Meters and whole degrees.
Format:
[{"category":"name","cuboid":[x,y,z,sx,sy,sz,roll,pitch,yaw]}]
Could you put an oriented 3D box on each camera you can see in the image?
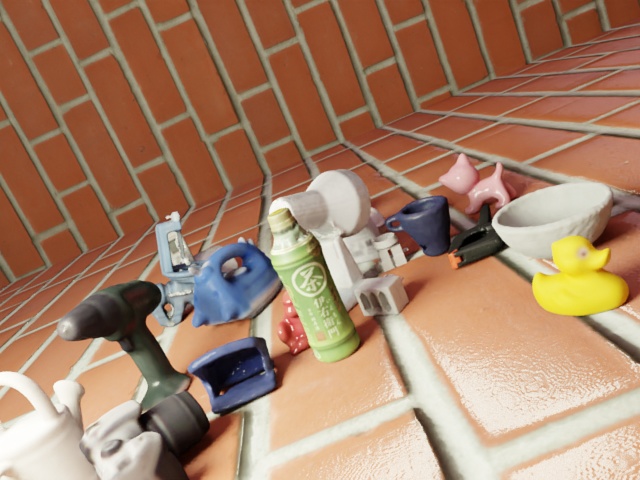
[{"category":"camera","cuboid":[-0.200,0.239,0.683,0.137,0.101,0.142,-32,18,-31]}]

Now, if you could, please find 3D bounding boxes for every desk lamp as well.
[{"category":"desk lamp","cuboid":[0.009,0.003,0.969,0.117,0.214,0.204,-9,21,43]}]

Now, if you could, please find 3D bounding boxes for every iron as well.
[{"category":"iron","cuboid":[-0.164,0.067,1.145,0.118,0.141,0.259,-14,17,30]}]

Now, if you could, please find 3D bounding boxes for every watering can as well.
[{"category":"watering can","cuboid":[-0.349,0.243,0.706,0.101,0.194,0.172,-25,15,-5]}]

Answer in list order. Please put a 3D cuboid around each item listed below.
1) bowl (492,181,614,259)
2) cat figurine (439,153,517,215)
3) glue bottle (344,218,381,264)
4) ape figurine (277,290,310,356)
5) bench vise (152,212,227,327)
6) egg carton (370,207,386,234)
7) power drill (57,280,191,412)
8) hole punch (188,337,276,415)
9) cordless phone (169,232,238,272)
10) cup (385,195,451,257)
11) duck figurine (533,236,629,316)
[{"category":"bowl","cuboid":[0.340,-0.019,0.828,0.167,0.075,0.167,-21,15,6]},{"category":"cat figurine","cuboid":[0.307,-0.116,1.130,0.127,0.118,0.067,-12,19,36]},{"category":"glue bottle","cuboid":[0.065,-0.040,1.113,0.078,0.173,0.037,-15,17,28]},{"category":"ape figurine","cuboid":[-0.032,0.116,0.875,0.077,0.092,0.076,-15,17,28]},{"category":"bench vise","cuboid":[-0.315,0.064,1.226,0.208,0.220,0.121,-32,18,-30]},{"category":"egg carton","cuboid":[0.069,-0.016,1.228,0.150,0.069,0.107,-21,15,6]},{"category":"power drill","cuboid":[-0.282,0.161,0.864,0.075,0.209,0.229,-20,15,10]},{"category":"hole punch","cuboid":[-0.125,0.176,0.810,0.108,0.091,0.101,-24,15,-2]},{"category":"cordless phone","cuboid":[-0.294,0.033,1.369,0.148,0.185,0.093,-31,17,-27]},{"category":"cup","cuboid":[0.181,-0.016,1.013,0.117,0.095,0.092,-18,16,19]},{"category":"duck figurine","cuboid":[0.299,0.036,0.676,0.104,0.086,0.078,-9,21,42]}]
